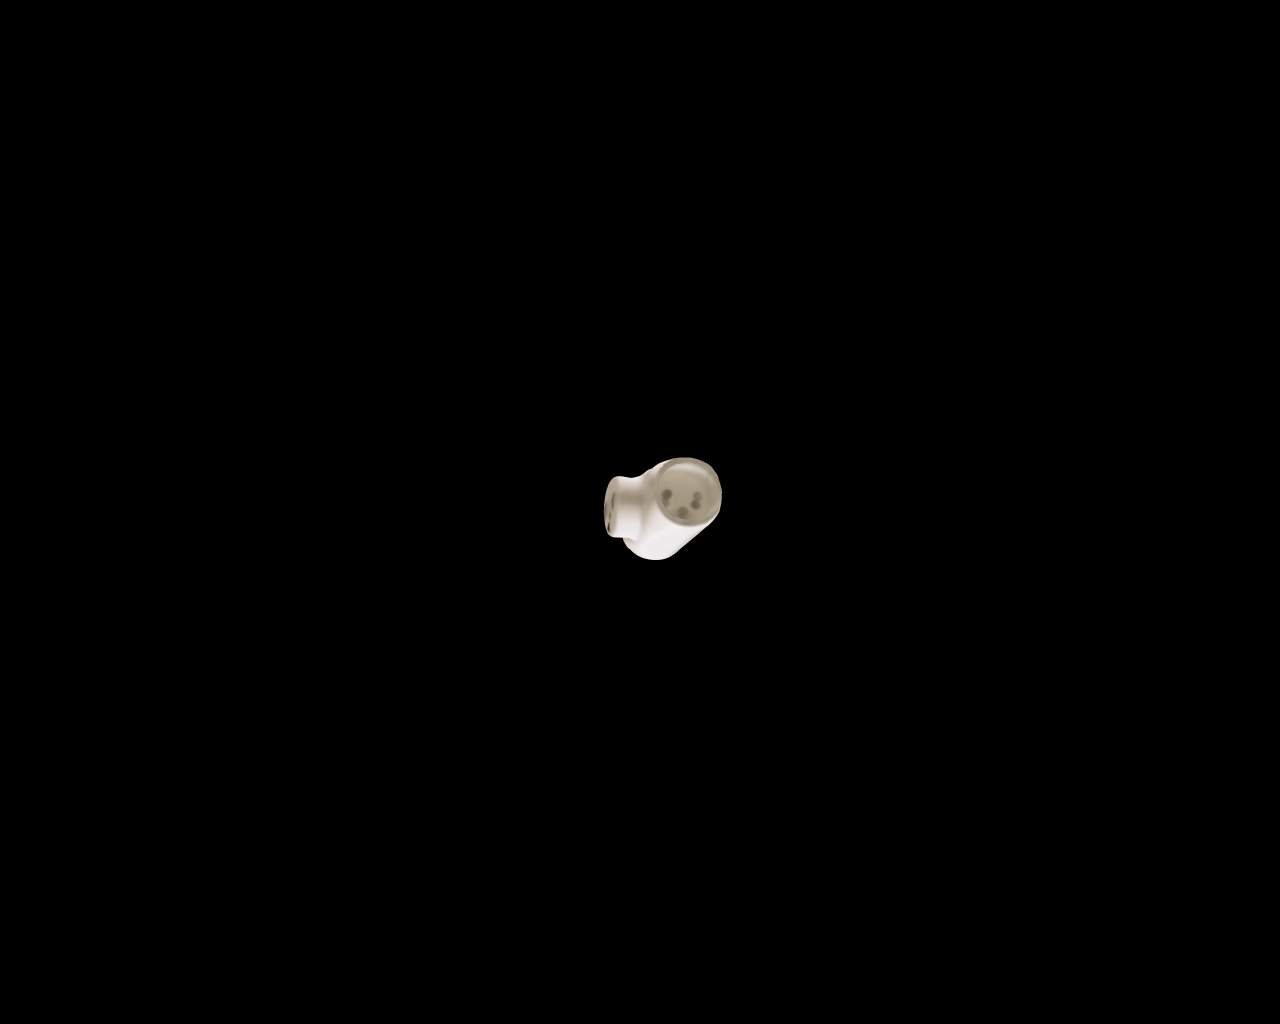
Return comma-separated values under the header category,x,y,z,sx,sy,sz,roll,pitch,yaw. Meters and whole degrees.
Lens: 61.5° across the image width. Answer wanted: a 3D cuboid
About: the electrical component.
category,x,y,z,sx,sy,sz,roll,pitch,yaw
electrical component,0.001,-0.003,0.650,0.079,0.044,0.077,5,-19,-15
